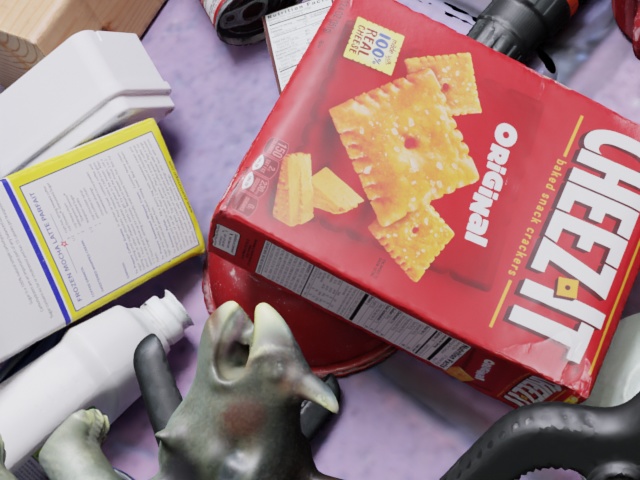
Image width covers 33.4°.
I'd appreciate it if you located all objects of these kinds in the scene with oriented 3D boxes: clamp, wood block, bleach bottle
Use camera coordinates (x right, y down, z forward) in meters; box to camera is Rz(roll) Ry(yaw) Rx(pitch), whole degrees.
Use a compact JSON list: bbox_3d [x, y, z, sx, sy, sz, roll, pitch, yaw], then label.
[{"bbox_3d":[0.149,0.105,0.516,0.210,0.164,0.036,-10,19,19],"label":"clamp"},{"bbox_3d":[-0.169,-0.209,0.795,0.090,0.090,0.206,20,69,25],"label":"wood block"},{"bbox_3d":[-0.179,0.120,0.624,0.250,0.102,0.068,-39,76,-16],"label":"bleach bottle"},{"bbox_3d":[-0.047,0.139,0.589,0.120,0.039,0.171,4,74,-10],"label":"clamp"}]

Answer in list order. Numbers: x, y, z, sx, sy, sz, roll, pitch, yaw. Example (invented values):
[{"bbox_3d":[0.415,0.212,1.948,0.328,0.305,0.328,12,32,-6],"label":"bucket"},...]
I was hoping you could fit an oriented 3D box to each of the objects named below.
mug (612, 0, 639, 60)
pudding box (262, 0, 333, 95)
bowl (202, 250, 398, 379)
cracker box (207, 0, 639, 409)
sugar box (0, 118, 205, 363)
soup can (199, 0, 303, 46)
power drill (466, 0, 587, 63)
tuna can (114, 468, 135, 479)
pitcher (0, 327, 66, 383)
[{"bbox_3d":[0.218,-0.161,0.658,0.093,0.081,0.117,15,67,23],"label":"mug"},{"bbox_3d":[0.014,-0.120,0.715,0.090,0.039,0.113,-18,47,7],"label":"pudding box"},{"bbox_3d":[-0.004,0.001,0.652,0.162,0.055,0.162,-8,60,13],"label":"bowl"},{"bbox_3d":[0.069,-0.024,0.585,0.213,0.072,0.164,27,68,2],"label":"cracker box"},{"bbox_3d":[-0.156,0.000,0.628,0.175,0.093,0.048,-29,11,-39],"label":"sugar box"},{"bbox_3d":[-0.064,-0.199,0.760,0.068,0.068,0.102,-29,70,0],"label":"soup can"},{"bbox_3d":[0.106,-0.208,0.734,0.188,0.057,0.184,35,80,27],"label":"power drill"},{"bbox_3d":[-0.129,0.173,0.606,0.086,0.033,0.086,-7,60,13],"label":"tuna can"},{"bbox_3d":[-0.288,0.070,0.664,0.242,0.145,0.149,-50,45,-9],"label":"pitcher"}]
